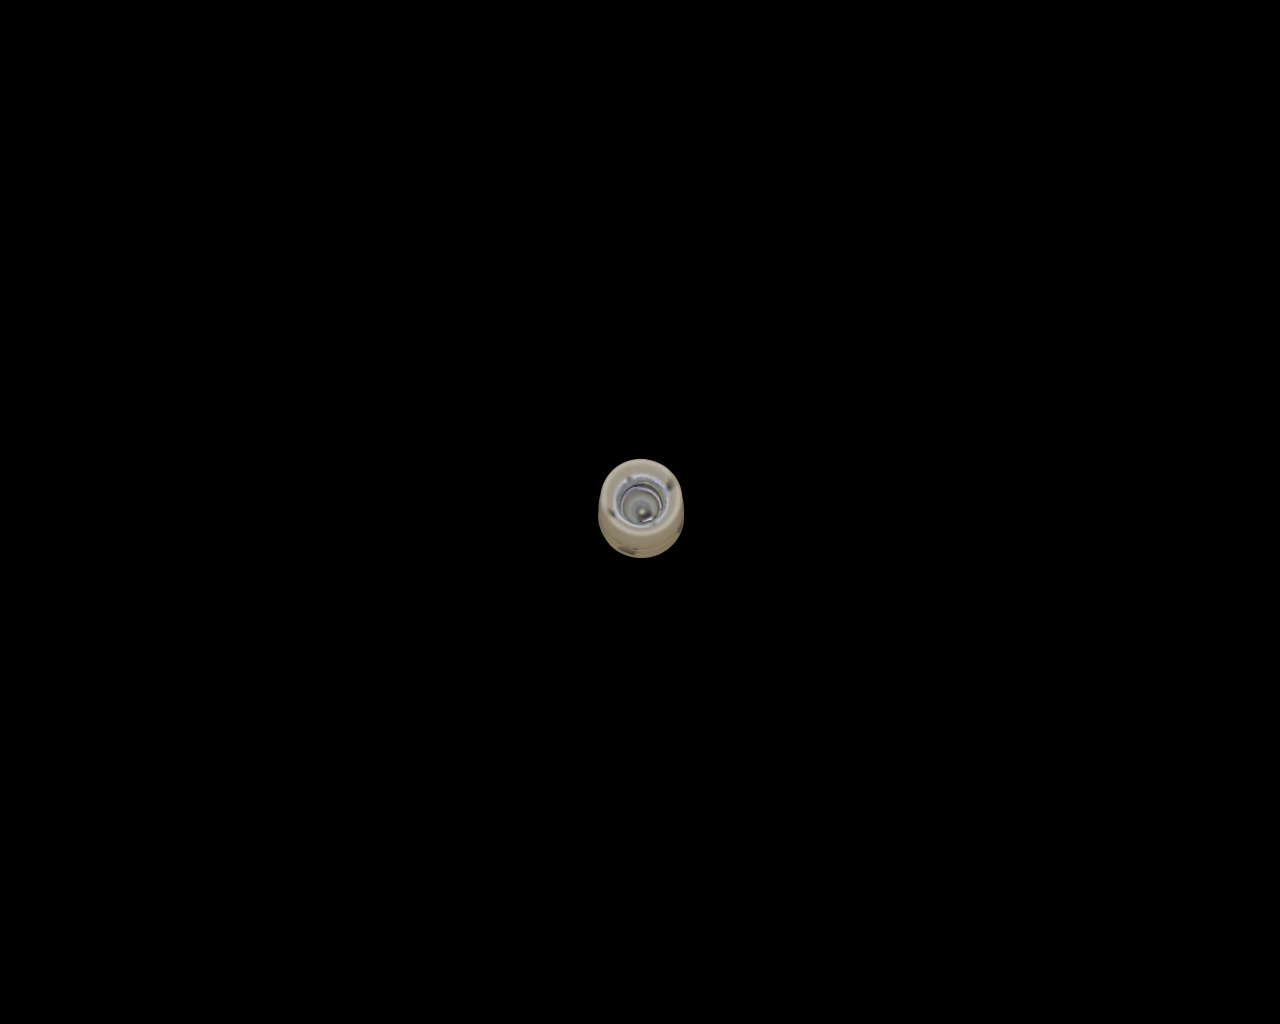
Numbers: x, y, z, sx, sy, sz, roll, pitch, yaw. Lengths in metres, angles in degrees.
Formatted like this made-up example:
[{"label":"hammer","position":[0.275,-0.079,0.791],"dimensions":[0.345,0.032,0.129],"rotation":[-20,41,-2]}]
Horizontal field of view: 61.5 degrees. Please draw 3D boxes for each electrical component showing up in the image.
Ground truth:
[{"label":"electrical component","position":[0.001,-0.003,0.650],"dimensions":[0.055,0.055,0.047],"rotation":[0,-16,0]}]
